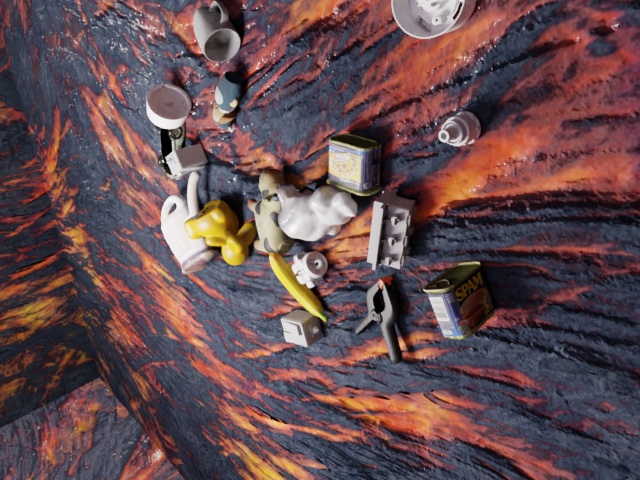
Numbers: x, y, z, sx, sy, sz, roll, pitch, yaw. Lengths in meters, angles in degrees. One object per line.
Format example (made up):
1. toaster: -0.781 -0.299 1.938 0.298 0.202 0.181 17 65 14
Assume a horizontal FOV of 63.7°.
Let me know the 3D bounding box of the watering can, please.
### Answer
1. watering can: -0.358 -0.034 1.421 0.342 0.105 0.225 -37 81 52

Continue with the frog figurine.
1. frog figurine: 0.003 -0.048 0.963 0.160 0.135 0.124 19 78 38
